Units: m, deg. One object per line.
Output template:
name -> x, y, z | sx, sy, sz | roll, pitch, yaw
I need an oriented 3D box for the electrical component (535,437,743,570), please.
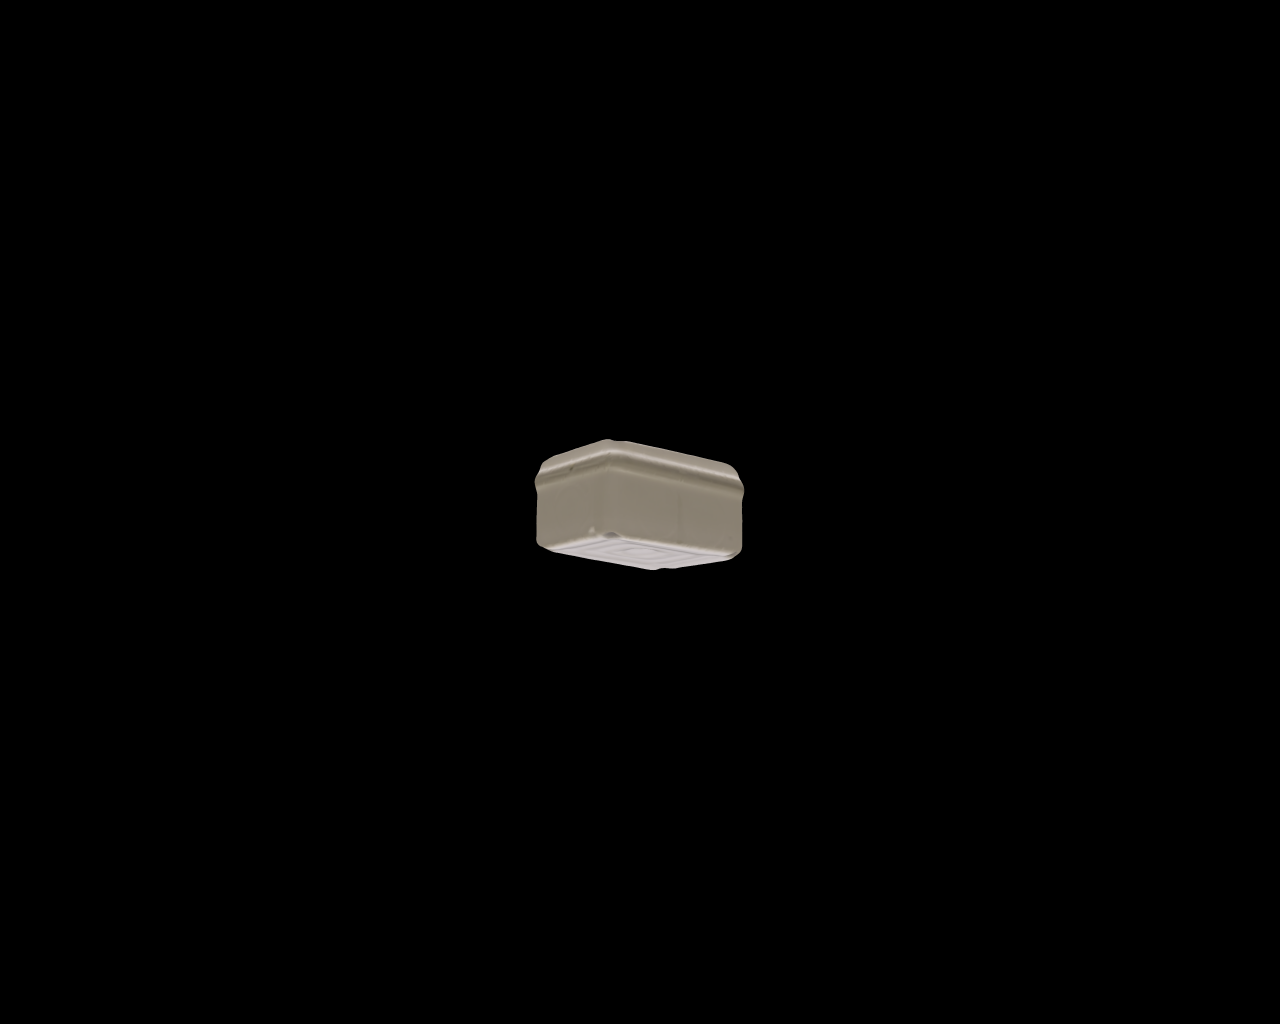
electrical component -> 0.001, -0.003, 0.650 | 0.113, 0.057, 0.078 | 11, -16, -42
